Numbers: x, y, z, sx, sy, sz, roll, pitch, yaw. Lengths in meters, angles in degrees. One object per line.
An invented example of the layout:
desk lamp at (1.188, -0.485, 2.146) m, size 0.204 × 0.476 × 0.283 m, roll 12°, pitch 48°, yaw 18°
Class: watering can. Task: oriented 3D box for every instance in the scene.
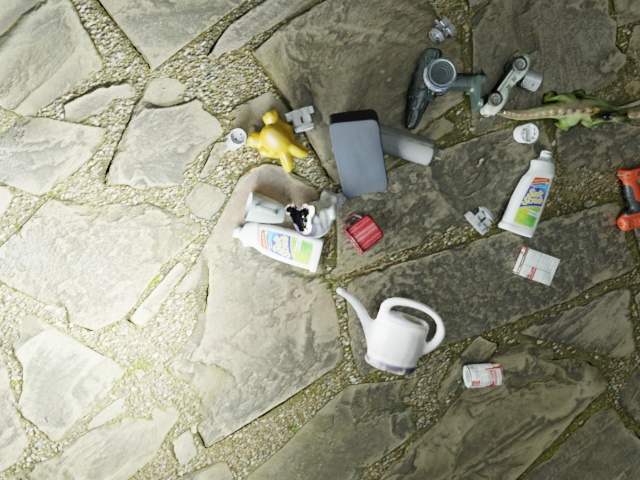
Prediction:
watering can at (0.189, 0.265, 1.490) m, size 0.347 × 0.105 × 0.223 m, roll 16°, pitch 97°, yaw -7°

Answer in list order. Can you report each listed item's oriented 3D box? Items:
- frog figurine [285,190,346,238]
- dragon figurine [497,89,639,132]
frog figurine at (0.004, -0.072, 1.432) m, size 0.161 × 0.136 × 0.123 m, roll -15°, pitch 83°, yaw -41°
dragon figurine at (0.718, -0.348, 1.397) m, size 0.411 × 0.245 × 0.121 m, roll -7°, pitch 105°, yaw -6°
